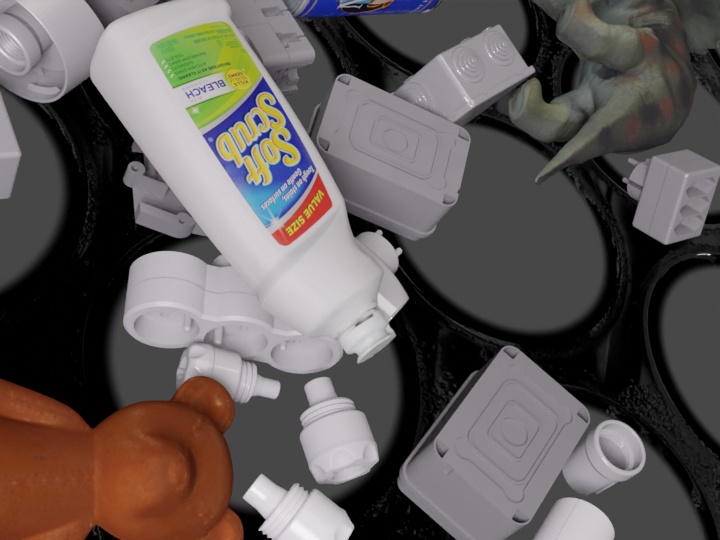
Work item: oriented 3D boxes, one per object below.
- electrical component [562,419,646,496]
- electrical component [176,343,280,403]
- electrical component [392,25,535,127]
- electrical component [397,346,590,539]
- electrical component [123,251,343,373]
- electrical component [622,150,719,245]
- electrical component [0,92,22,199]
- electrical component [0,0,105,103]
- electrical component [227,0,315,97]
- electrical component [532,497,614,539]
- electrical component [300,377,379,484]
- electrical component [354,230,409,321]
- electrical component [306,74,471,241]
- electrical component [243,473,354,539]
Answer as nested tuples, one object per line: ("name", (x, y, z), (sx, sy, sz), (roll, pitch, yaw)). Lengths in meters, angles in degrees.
("electrical component", (0.164, 0.129, 0.729), (0.040, 0.046, 0.040), (14, 53, -19))
("electrical component", (-0.079, 0.066, 0.653), (0.061, 0.035, 0.035), (16, 52, -21))
("electrical component", (0.073, -0.140, 0.837), (0.100, 0.100, 0.048), (-34, 90, -40))
("electrical component", (0.086, 0.115, 0.690), (0.078, 0.057, 0.113), (41, 49, 4))
("electrical component", (-0.077, 0.014, 0.679), (0.138, 0.052, 0.073), (13, 53, -20))
("electrical component", (0.253, -0.070, 0.909), (0.047, 0.065, 0.077), (-13, 36, -34))
("electrical component", (-0.255, -0.079, 0.653), (0.077, 0.047, 0.065), (-10, 63, -33))
("electrical component", (-0.213, -0.160, 0.703), (0.099, 0.099, 0.064), (35, 55, -1))
("electrical component", (-0.085, -0.175, 0.809), (0.056, 0.050, 0.089), (-18, 68, -36))
("electrical component", (0.123, 0.185, 0.669), (0.043, 0.043, 0.081), (41, 49, 4))
("electrical component", (-0.017, 0.096, 0.659), (0.043, 0.043, 0.062), (-5, 59, -30))
("electrical component", (0.000, 0.000, 0.734), (0.077, 0.044, 0.079), (42, 49, 5))
("electrical component", (0.015, -0.080, 0.785), (0.113, 0.057, 0.078), (23, 56, -12))
("electrical component", (-0.038, 0.142, 0.615), (0.062, 0.043, 0.043), (38, 49, 3))
